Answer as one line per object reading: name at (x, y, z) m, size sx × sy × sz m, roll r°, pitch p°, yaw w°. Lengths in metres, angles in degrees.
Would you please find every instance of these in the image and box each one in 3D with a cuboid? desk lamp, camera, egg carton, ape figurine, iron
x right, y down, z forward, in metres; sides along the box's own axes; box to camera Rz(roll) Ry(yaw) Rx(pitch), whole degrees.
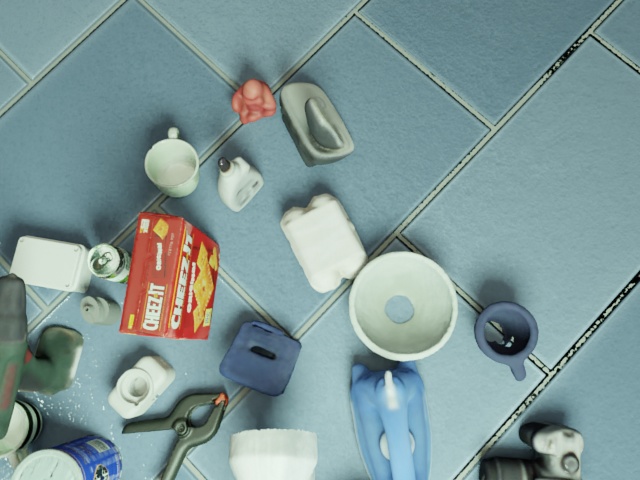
desk lamp at (-0.057, 0.354, 0.792) m, size 0.118 × 0.213 × 0.203 m, roll -3°, pitch 79°, yaw 3°
camera at (0.308, 0.341, 0.833) m, size 0.136 × 0.101 × 0.143 m, roll 4°, pitch 80°, yaw 4°
egg carton at (0.009, 0.003, 0.927) m, size 0.107 × 0.069 × 0.150 m, roll -28°, pitch 79°, yaw -2°
ape figurine at (-0.111, -0.242, 0.968) m, size 0.077 × 0.092 × 0.076 m, roll 23°, pitch 81°, yaw 7°
iron at (0.114, 0.303, 0.829) m, size 0.118 × 0.141 × 0.258 m, roll -10°, pitch 79°, yaw 1°

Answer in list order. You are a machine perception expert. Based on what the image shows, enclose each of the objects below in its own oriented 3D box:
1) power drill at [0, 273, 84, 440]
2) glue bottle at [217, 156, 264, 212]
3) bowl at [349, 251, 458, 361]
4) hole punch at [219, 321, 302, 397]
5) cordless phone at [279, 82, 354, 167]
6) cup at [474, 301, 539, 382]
power drill at (-0.438, 0.172, 0.847) m, size 0.075 × 0.208 × 0.230 m, roll 10°, pitch 80°, yaw 5°
glue bottle at (-0.134, -0.098, 0.901) m, size 0.037 × 0.173 × 0.078 m, roll 42°, pitch 84°, yaw 10°
bowl at (0.128, 0.105, 0.900) m, size 0.167 × 0.075 × 0.167 m, roll 0°, pitch 79°, yaw 3°
hole punch at (-0.091, 0.181, 0.888) m, size 0.108 × 0.091 × 0.101 m, roll 20°, pitch 81°, yaw 7°
cordless phone at (-0.010, -0.204, 0.908) m, size 0.094 × 0.185 × 0.147 m, roll -31°, pitch 79°, yaw -3°
cup at (0.279, 0.155, 0.873) m, size 0.091 × 0.095 × 0.118 m, roll -17°, pitch 79°, yaw 0°
